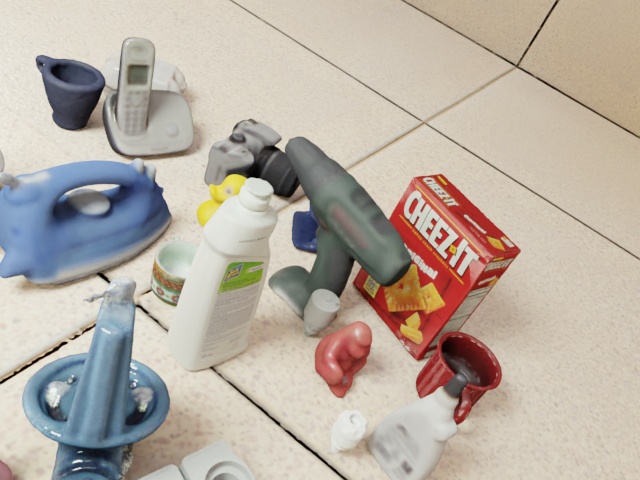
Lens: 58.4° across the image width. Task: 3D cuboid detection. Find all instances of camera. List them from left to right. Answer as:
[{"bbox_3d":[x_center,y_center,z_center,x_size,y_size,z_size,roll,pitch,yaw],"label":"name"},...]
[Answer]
[{"bbox_3d":[-0.099,-0.131,0.965,0.136,0.100,0.143,31,36,7],"label":"camera"}]

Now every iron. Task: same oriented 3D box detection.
[{"bbox_3d":[-0.282,-0.047,0.716,0.118,0.141,0.259,43,39,22],"label":"iron"}]

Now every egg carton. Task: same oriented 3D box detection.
[{"bbox_3d":[-0.324,-0.290,1.051,0.150,0.069,0.107,16,37,-13],"label":"egg carton"}]

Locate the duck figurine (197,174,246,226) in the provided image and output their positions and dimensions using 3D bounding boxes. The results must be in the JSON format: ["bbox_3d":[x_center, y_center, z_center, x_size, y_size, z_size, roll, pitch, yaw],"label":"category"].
[{"bbox_3d":[-0.128,-0.059,0.871,0.105,0.086,0.077,4,42,-28],"label":"duck figurine"}]

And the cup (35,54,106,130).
[{"bbox_3d":[-0.404,-0.231,0.907,0.117,0.095,0.092,31,36,6],"label":"cup"}]

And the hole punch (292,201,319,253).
[{"bbox_3d":[0.014,-0.036,0.924,0.101,0.091,0.108,15,37,-14],"label":"hole punch"}]

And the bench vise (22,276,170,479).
[{"bbox_3d":[-0.172,0.151,0.472,0.122,0.219,0.207,-3,45,-34],"label":"bench vise"}]

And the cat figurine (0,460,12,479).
[{"bbox_3d":[-0.299,0.190,0.433,0.067,0.117,0.128,30,36,5],"label":"cat figurine"}]

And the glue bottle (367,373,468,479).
[{"bbox_3d":[0.114,0.201,0.624,0.037,0.173,0.078,-12,50,-40],"label":"glue bottle"}]

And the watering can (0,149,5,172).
[{"bbox_3d":[-0.449,-0.108,0.643,0.173,0.194,0.100,6,41,-25],"label":"watering can"}]

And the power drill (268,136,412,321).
[{"bbox_3d":[0.007,0.003,0.773,0.229,0.208,0.076,41,39,19],"label":"power drill"}]

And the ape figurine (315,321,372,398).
[{"bbox_3d":[0.036,0.140,0.721,0.078,0.092,0.076,-4,46,-35],"label":"ape figurine"}]

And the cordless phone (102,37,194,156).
[{"bbox_3d":[-0.264,-0.229,0.913,0.148,0.185,0.094,-16,53,-43],"label":"cordless phone"}]
